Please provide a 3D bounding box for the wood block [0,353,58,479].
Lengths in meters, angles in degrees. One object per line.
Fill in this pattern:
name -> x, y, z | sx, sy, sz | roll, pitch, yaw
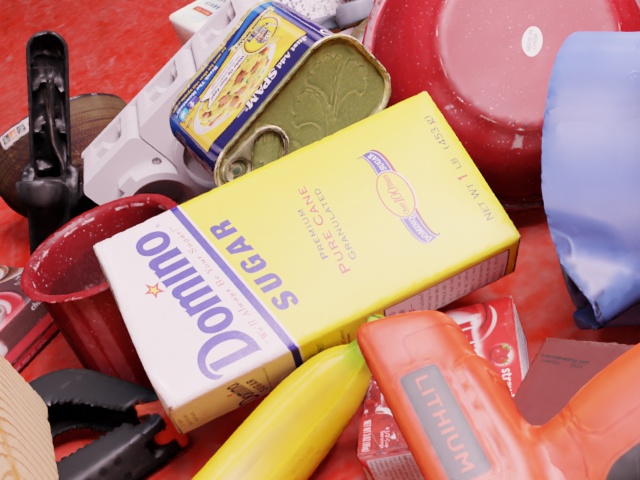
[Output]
wood block -> -0.229, 0.126, 0.470 | 0.206, 0.090, 0.091 | -25, 46, 0

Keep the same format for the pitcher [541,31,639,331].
pitcher -> 0.222, -0.035, 0.432 | 0.243, 0.149, 0.144 | -1, -3, 28

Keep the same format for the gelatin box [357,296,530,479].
gelatin box -> 0.057, 0.067, 0.477 | 0.073, 0.030, 0.089 | -14, 32, 15

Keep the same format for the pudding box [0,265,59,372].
pudding box -> -0.225, 0.056, 0.676 | 0.114, 0.039, 0.090 | 3, 39, 36

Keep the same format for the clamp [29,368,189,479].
clamp -> -0.170, 0.121, 0.540 | 0.210, 0.036, 0.164 | -10, 42, 17

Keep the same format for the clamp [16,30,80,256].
clamp -> -0.166, -0.028, 0.654 | 0.039, 0.171, 0.120 | 4, 49, -5

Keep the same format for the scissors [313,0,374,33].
scissors -> 0.028, -0.166, 0.805 | 0.096, 0.016, 0.201 | -15, 7, 12

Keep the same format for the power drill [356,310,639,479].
power drill -> 0.109, 0.016, 0.355 | 0.188, 0.057, 0.184 | -33, 54, 11

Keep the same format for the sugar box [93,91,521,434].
sugar box -> -0.007, 0.009, 0.499 | 0.176, 0.048, 0.093 | -25, 64, -9

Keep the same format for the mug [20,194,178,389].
mug -> -0.113, 0.033, 0.594 | 0.117, 0.081, 0.093 | 6, 42, 40

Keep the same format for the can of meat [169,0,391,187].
can of meat -> -0.026, -0.071, 0.563 | 0.102, 0.057, 0.084 | -49, 38, 3

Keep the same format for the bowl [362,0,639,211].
bowl -> 0.103, -0.097, 0.552 | 0.162, 0.162, 0.055 | -24, -4, -1

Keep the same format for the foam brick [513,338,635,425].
foam brick -> 0.117, 0.075, 0.404 | 0.078, 0.051, 0.052 | 3, 39, 36

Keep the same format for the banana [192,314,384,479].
banana -> -0.042, 0.109, 0.448 | 0.037, 0.069, 0.197 | 37, 75, 22
